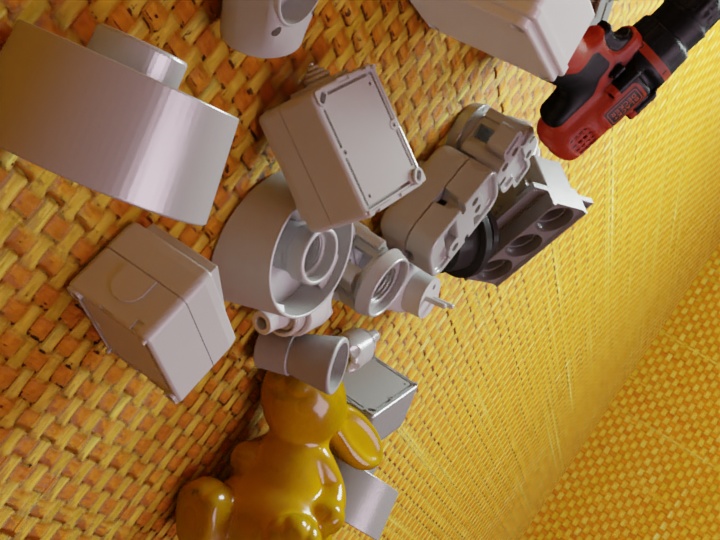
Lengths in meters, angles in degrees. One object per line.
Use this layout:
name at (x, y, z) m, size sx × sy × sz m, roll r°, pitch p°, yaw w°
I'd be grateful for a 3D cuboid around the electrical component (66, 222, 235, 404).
electrical component at (-0.113, 0.026, 0.614) m, size 0.061 × 0.062 × 0.096 m, roll -49°, pitch 157°, yaw -21°

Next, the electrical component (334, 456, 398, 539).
electrical component at (-0.015, 0.197, 0.996) m, size 0.060 × 0.108 × 0.108 m, roll -60°, pitch 159°, yaw -12°

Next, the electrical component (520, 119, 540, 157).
electrical component at (0.147, -0.112, 1.001) m, size 0.043 × 0.043 × 0.062 m, roll -42°, pitch 152°, yaw -34°

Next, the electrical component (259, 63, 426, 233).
electrical component at (-0.016, -0.079, 0.657) m, size 0.062 × 0.061 × 0.096 m, roll -35°, pitch 104°, yaw -43°

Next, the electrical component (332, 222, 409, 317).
electrical component at (0.000, 0.000, 0.823) m, size 0.058 × 0.057 × 0.078 m, roll -49°, pitch 157°, yaw -20°

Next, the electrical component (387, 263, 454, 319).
electrical component at (0.041, 0.016, 0.902) m, size 0.077 × 0.079 × 0.043 m, roll 7°, pitch 105°, yaw -66°

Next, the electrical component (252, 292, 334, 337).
electrical component at (-0.051, 0.028, 0.772) m, size 0.062 × 0.043 × 0.043 m, roll -28°, pitch 144°, yaw -49°

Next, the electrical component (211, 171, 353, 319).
electrical component at (-0.051, -0.017, 0.716) m, size 0.099 × 0.064 × 0.099 m, roll -36°, pitch 136°, yaw -44°

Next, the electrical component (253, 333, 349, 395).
electrical component at (-0.046, 0.063, 0.799) m, size 0.044 × 0.065 × 0.044 m, roll 15°, pitch 90°, yaw -75°

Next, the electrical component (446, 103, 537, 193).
electrical component at (0.110, -0.106, 0.913) m, size 0.058 × 0.057 × 0.078 m, roll -55°, pitch 158°, yaw -6°

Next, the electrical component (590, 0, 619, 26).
electrical component at (0.177, -0.232, 0.876) m, size 0.079 × 0.063 × 0.121 m, roll -40°, pitch 152°, yaw -38°

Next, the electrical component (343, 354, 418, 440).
electrical component at (-0.003, 0.127, 0.983) m, size 0.096 × 0.062 × 0.061 m, roll -26°, pitch 142°, yaw -52°

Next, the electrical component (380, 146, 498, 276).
electrical component at (0.062, -0.051, 0.882) m, size 0.095 × 0.059 × 0.053 m, roll -51°, pitch 157°, yaw -16°

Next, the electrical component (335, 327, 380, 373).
electrical component at (-0.002, 0.066, 0.939) m, size 0.061 × 0.035 × 0.035 m, roll -27°, pitch 144°, yaw -56°

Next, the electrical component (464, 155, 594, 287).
electrical component at (0.142, -0.046, 0.991) m, size 0.079 × 0.063 × 0.121 m, roll 10°, pitch 140°, yaw -38°

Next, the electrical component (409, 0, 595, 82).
electrical component at (0.086, -0.180, 0.694) m, size 0.056 × 0.109 × 0.109 m, roll -61°, pitch 158°, yaw 1°

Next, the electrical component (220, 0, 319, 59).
electrical component at (-0.036, -0.159, 0.551) m, size 0.079 × 0.044 × 0.077 m, roll -43°, pitch 155°, yaw -42°

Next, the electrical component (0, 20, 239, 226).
electrical component at (-0.103, -0.068, 0.454) m, size 0.060 × 0.108 × 0.108 m, roll -66°, pitch 158°, yaw 4°
